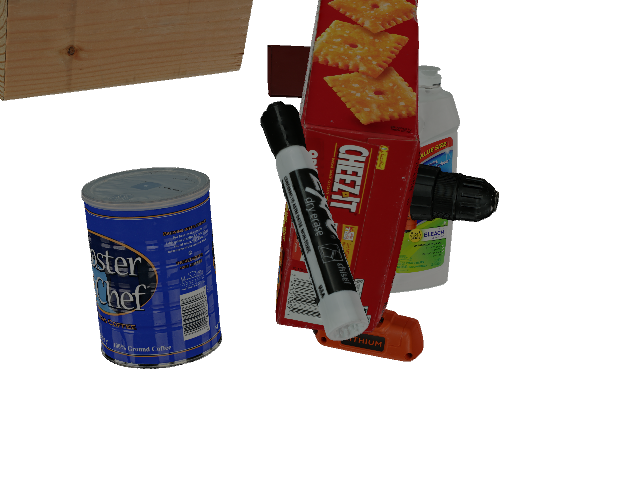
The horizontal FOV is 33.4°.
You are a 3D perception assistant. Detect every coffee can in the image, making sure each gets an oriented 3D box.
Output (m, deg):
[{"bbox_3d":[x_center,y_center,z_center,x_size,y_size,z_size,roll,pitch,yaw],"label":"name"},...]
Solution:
[{"bbox_3d":[-0.137,0.020,0.877,0.103,0.140,0.103,-3,19,1],"label":"coffee can"}]

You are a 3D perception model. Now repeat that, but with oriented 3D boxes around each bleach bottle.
[{"bbox_3d":[0.104,-0.070,1.206,0.102,0.251,0.068,-7,22,-24],"label":"bleach bottle"}]

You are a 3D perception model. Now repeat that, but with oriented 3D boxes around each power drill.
[{"bbox_3d":[0.067,0.016,0.998,0.185,0.188,0.057,10,20,17],"label":"power drill"}]

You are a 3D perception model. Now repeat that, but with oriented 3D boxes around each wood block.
[{"bbox_3d":[-0.166,-0.182,0.849,0.205,0.091,0.090,-13,45,-33],"label":"wood block"}]

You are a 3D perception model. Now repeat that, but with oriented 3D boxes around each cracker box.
[{"bbox_3d":[0.022,-0.072,0.688,0.072,0.164,0.213,8,44,-1],"label":"cracker box"}]

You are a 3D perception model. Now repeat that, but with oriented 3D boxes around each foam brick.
[{"bbox_3d":[-0.015,-0.171,1.083,0.078,0.051,0.053,1,12,-5],"label":"foam brick"}]

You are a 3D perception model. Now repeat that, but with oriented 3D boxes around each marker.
[{"bbox_3d":[-0.005,-0.012,0.481,0.020,0.121,0.020,-14,-27,-8],"label":"marker"}]
